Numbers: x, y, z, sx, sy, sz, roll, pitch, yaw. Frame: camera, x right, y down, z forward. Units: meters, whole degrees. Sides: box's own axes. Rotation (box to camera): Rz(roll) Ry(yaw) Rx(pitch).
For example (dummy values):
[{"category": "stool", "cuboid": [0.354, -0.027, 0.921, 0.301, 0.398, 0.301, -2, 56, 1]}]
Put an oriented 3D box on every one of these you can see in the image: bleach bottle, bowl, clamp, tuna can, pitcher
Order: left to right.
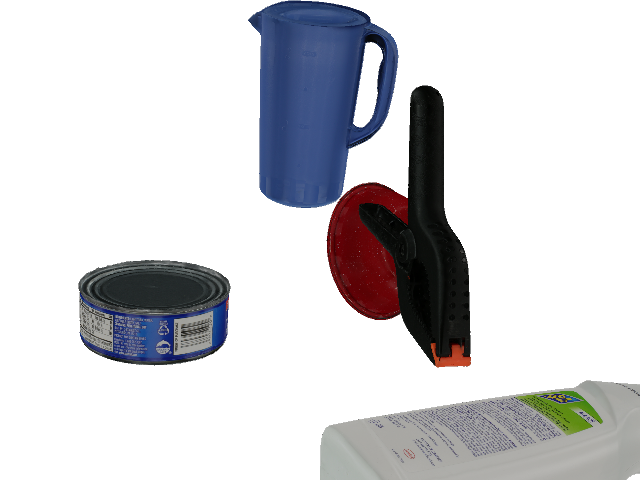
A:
[{"category": "tuna can", "cuboid": [-0.095, 0.040, 0.611, 0.086, 0.034, 0.086, 3, 17, -1]}, {"category": "pitcher", "cuboid": [-0.005, -0.167, 1.321, 0.144, 0.243, 0.149, -10, 28, -29]}, {"category": "bowl", "cuboid": [0.084, 0.010, 1.225, 0.161, 0.162, 0.055, 0, -6, -43]}, {"category": "clamp", "cuboid": [0.080, -0.003, 0.821, 0.036, 0.210, 0.165, -1, -41, -17]}, {"category": "bleach bottle", "cuboid": [0.131, 0.133, 0.651, 0.250, 0.068, 0.103, -7, 22, -22]}]
